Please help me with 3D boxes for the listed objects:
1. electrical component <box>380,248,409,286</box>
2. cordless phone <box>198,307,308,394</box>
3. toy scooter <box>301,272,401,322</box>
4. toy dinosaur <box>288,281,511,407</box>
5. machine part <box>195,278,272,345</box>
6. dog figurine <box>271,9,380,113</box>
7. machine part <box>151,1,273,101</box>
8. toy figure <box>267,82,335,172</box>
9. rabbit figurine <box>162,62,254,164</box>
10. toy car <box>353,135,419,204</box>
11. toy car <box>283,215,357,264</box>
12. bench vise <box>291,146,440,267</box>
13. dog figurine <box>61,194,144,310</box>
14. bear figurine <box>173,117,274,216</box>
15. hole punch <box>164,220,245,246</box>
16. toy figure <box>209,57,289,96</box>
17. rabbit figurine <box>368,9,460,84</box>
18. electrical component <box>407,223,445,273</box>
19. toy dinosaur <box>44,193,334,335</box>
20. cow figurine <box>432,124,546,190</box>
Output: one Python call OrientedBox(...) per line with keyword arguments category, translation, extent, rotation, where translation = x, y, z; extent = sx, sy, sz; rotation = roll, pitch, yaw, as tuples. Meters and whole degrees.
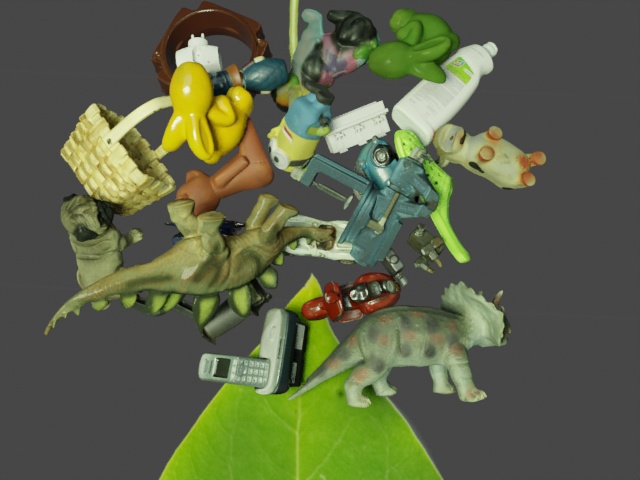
OrientedBox(category="electrical component", translation=(0.131, 0.041, 0.974), extent=(0.021, 0.063, 0.094), rotation=(-33, 79, -7))
OrientedBox(category="cordless phone", translation=(-0.122, 0.190, 0.940), extent=(0.184, 0.088, 0.146), rotation=(1, 73, 21))
OrientedBox(category="toy scooter", translation=(0.057, 0.098, 0.925), extent=(0.184, 0.135, 0.075), rotation=(-14, 75, -4))
OrientedBox(category="toy dinosaur", translation=(0.145, 0.171, 0.898), extent=(0.405, 0.131, 0.192), rotation=(-3, 82, -3))
OrientedBox(category="machine part", translation=(-0.159, 0.123, 0.965), extent=(0.139, 0.039, 0.084), rotation=(-42, 67, -7))
OrientedBox(category="dog figurine", translation=(0.005, -0.322, 1.043), extent=(0.192, 0.108, 0.219), rotation=(12, 80, 21))
OrientedBox(category="machine part", translation=(-0.213, -0.357, 1.069), extent=(0.201, 0.087, 0.201), rotation=(25, 79, 6))
OrientedBox(category="toy figure", translation=(-0.030, -0.199, 0.985), extent=(0.089, 0.180, 0.082), rotation=(15, 40, -27))
OrientedBox(category="rabbit figurine", translation=(-0.200, -0.209, 0.875), extent=(0.122, 0.173, 0.162), rotation=(16, 71, 11))
OrientedBox(category="toy car", translation=(0.112, -0.106, 1.001), extent=(0.103, 0.109, 0.161), rotation=(-27, 89, 17))
OrientedBox(category="toy car", translation=(-0.002, -0.003, 0.991), extent=(0.202, 0.056, 0.073), rotation=(7, 76, 2))
OrientedBox(category="bench vise", translation=(0.070, -0.081, 0.902), extent=(0.241, 0.129, 0.223), rotation=(28, 113, 3))
OrientedBox(category="dog figurine", translation=(-0.389, 0.024, 0.921), extent=(0.121, 0.190, 0.172), rotation=(-10, 78, -2))
OrientedBox(category="bear figurine", translation=(-0.188, -0.119, 0.995), extent=(0.196, 0.120, 0.132), rotation=(-23, 73, 0))
OrientedBox(category="hole punch", translation=(-0.200, 0.009, 0.965), extent=(0.142, 0.115, 0.092), rotation=(3, 84, 2))
OrientedBox(category="toy figure", translation=(-0.135, -0.294, 0.987), extent=(0.154, 0.058, 0.064), rotation=(-15, 88, -10))
OrientedBox(category="rabbit figurine", translation=(0.171, -0.340, 1.003), extent=(0.159, 0.121, 0.170), rotation=(31, 53, 33))
OrientedBox(category="electrical component", translation=(0.189, 0.017, 0.960), extent=(0.078, 0.102, 0.045), rotation=(40, 75, 6))
OrientedBox(category="toy dinosaur", translation=(-0.180, 0.038, 0.846), extent=(0.471, 0.105, 0.198), rotation=(-8, 115, -30))
OrientedBox(category="cow figurine", translation=(0.300, -0.159, 1.005), extent=(0.195, 0.127, 0.085), rotation=(25, 78, -8))
